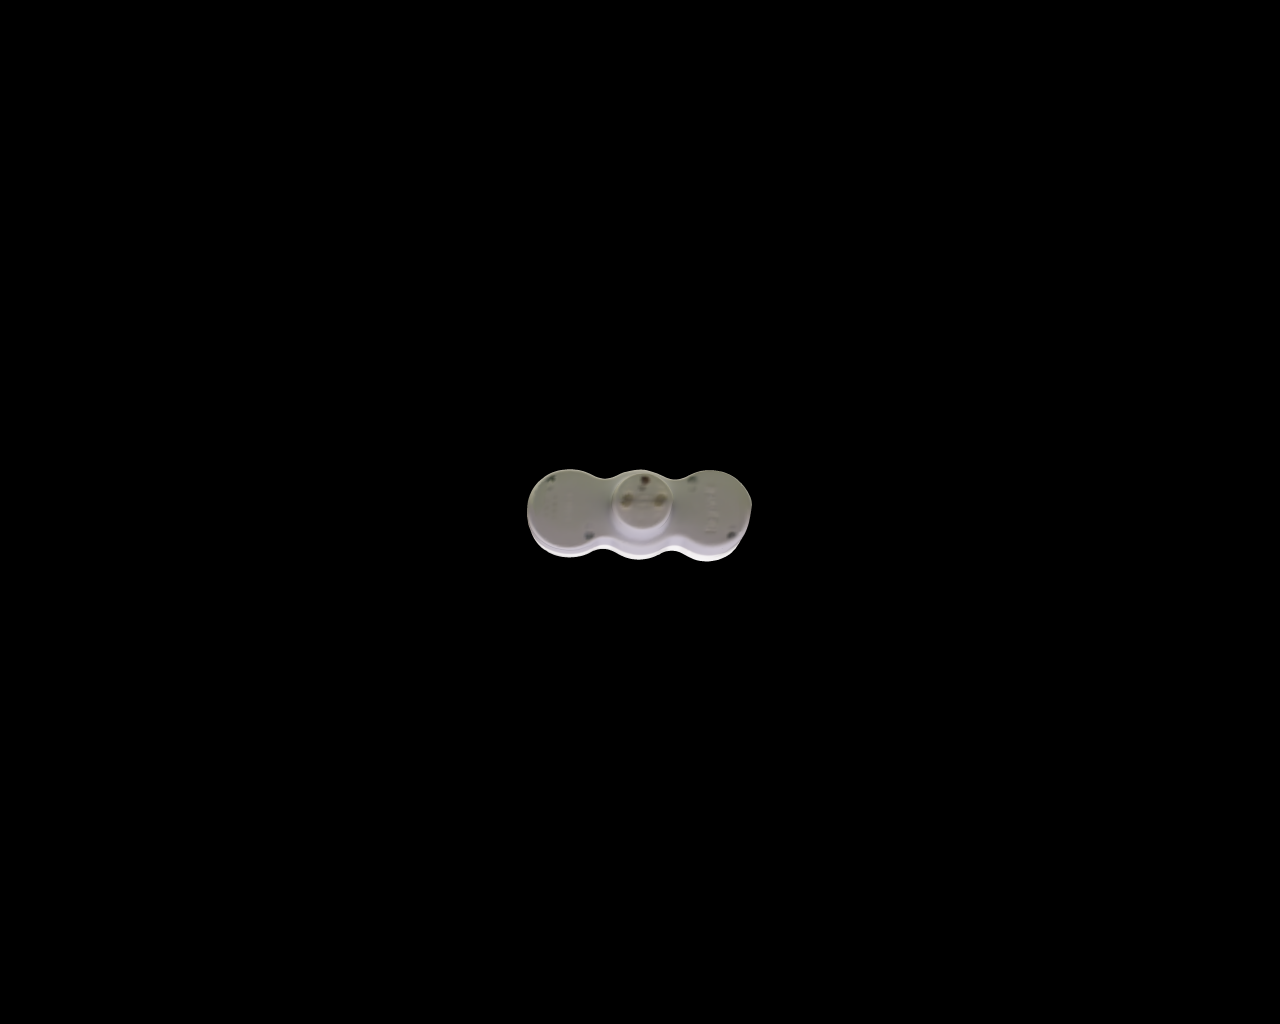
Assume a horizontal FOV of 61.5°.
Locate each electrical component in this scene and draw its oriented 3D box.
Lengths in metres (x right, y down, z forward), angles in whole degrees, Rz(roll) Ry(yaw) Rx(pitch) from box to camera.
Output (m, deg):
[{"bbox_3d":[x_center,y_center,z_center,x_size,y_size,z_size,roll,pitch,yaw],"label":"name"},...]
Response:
[{"bbox_3d":[0.001,-0.003,0.650,0.138,0.052,0.073,1,-15,-5],"label":"electrical component"}]
